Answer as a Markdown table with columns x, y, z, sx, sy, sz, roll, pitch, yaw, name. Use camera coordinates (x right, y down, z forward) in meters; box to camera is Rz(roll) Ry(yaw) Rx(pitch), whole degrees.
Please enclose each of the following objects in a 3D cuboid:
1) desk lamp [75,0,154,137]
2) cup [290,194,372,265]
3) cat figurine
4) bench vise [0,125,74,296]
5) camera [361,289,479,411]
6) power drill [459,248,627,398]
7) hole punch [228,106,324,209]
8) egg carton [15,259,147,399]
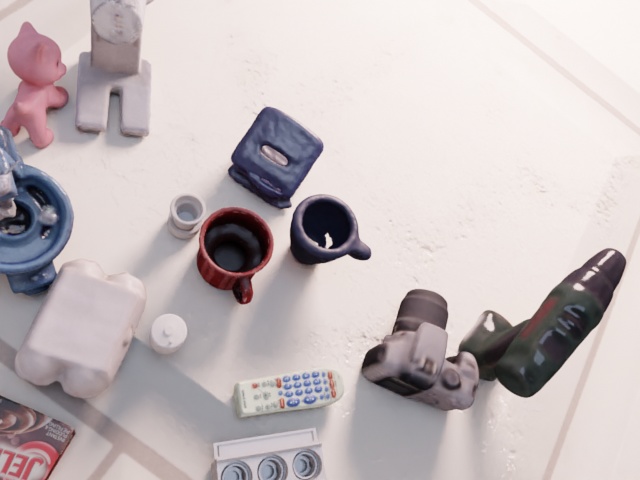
| x | y | z | sx | sy | sz | roll | pitch | yaw | name |
| --- | --- | --- | --- | --- | --- | --- | --- | --- | --- |
| -0.255 | -0.275 | 0.729 | 0.118 | 0.213 | 0.203 | 1 | 68 | -19 | desk lamp |
| 0.007 | 0.003 | 0.777 | 0.118 | 0.094 | 0.092 | 31 | 62 | -5 | cup |
| -0.359 | -0.201 | 0.715 | 0.067 | 0.117 | 0.128 | 12 | 65 | -15 | cat figurine |
| -0.349 | -0.058 | 0.602 | 0.122 | 0.219 | 0.207 | -38 | 85 | -28 | bench vise |
| 0.147 | 0.141 | 0.767 | 0.143 | 0.100 | 0.137 | 25 | 63 | -9 | camera |
| 0.285 | 0.117 | 0.765 | 0.075 | 0.208 | 0.230 | 44 | 61 | 2 | power drill |
| -0.061 | -0.114 | 0.802 | 0.109 | 0.091 | 0.101 | 33 | 62 | -4 | hole punch |
| -0.267 | 0.099 | 0.653 | 0.107 | 0.069 | 0.150 | 20 | 63 | -11 | egg carton |
